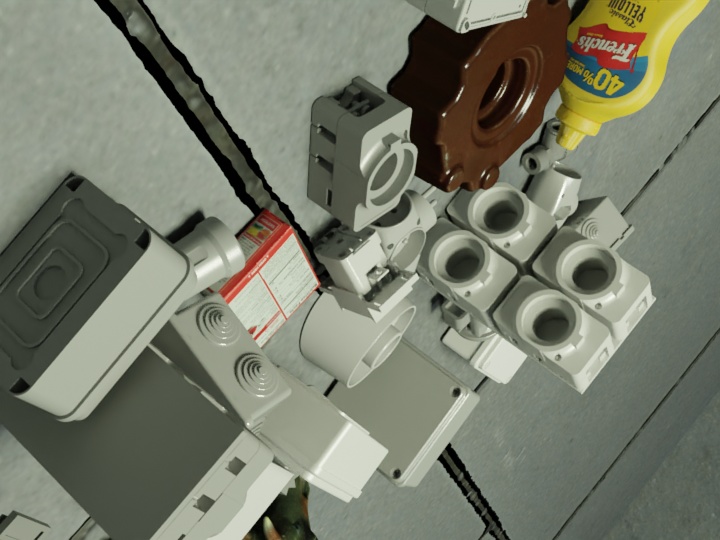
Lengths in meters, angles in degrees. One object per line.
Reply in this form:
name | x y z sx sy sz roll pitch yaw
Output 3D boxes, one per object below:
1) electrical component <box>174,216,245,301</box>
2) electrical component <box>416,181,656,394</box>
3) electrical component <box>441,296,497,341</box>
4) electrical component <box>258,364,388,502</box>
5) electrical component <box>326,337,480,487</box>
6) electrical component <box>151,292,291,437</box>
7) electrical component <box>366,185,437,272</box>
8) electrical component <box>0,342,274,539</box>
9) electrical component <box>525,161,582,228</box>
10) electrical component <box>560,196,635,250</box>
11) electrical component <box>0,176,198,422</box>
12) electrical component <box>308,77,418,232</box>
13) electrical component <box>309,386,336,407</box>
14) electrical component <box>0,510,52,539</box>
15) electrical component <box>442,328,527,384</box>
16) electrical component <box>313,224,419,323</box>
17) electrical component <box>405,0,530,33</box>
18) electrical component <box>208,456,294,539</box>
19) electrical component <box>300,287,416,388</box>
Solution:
electrical component | -0.103 -0.006 0.687 0.046 0.040 0.040 -35 148 -23
electrical component | 0.147 0.006 0.937 0.105 0.186 0.060 -51 153 -6
electrical component | 0.116 0.035 1.067 0.078 0.058 0.057 -43 149 -20
electrical component | -0.045 0.126 0.859 0.056 0.109 0.108 -53 154 -7
electrical component | 0.034 0.125 0.985 0.108 0.109 0.056 -54 156 1
electrical component | -0.102 0.073 0.702 0.048 0.099 0.100 -31 171 -46
electrical component | 0.035 -0.038 0.864 0.079 0.044 0.077 -42 151 -22
electrical component | -0.135 0.091 0.625 0.089 0.150 0.061 -49 152 -9
electrical component | 0.195 -0.069 1.085 0.079 0.043 0.077 -11 131 -54
electrical component | 0.223 -0.031 1.126 0.100 0.048 0.100 -44 -166 -19
electrical component | -0.154 0.017 0.588 0.113 0.078 0.057 -51 151 -6
electrical component | 0.002 -0.078 0.751 0.050 0.056 0.089 -35 148 -33
electrical component | -0.041 0.138 0.946 0.055 0.047 0.055 -38 150 -28
electrical component | -0.236 0.176 0.660 0.081 0.064 0.042 -48 154 -10
electrical component | 0.153 0.058 1.154 0.108 0.056 0.109 -54 153 1
electrical component | 0.000 0.000 0.823 0.042 0.081 0.063 -43 123 -22
electrical component | 0.071 -0.201 0.711 0.096 0.061 0.061 -24 143 -44
electrical component | -0.125 0.157 0.818 0.089 0.062 0.150 -51 153 -6
electrical component | -0.001 0.049 0.915 0.099 0.064 0.099 -47 167 -15
